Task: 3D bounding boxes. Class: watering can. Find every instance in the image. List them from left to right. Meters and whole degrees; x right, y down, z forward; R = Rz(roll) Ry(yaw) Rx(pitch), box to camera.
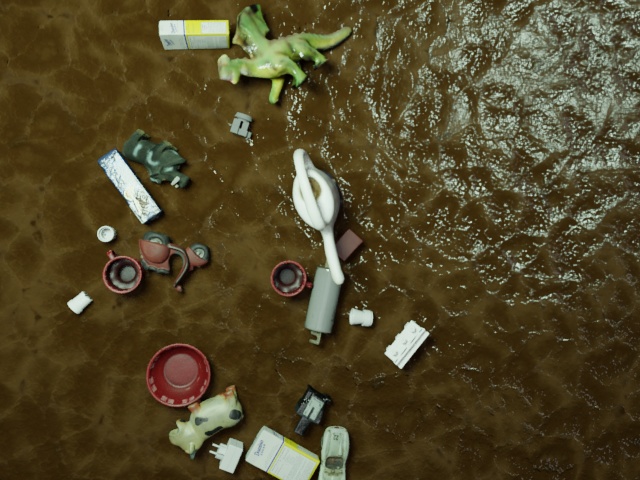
[{"bbox_3d":[0.004,-0.067,1.327,0.103,0.347,0.226,-18,3,11],"label":"watering can"}]

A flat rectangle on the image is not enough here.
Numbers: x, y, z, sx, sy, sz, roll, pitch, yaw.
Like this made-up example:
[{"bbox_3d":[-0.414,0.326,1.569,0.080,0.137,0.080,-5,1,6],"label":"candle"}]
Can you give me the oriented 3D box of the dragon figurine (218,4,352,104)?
[{"bbox_3d":[-0.110,-0.523,1.362,0.241,0.416,0.121,46,-24,-14],"label":"dragon figurine"}]
